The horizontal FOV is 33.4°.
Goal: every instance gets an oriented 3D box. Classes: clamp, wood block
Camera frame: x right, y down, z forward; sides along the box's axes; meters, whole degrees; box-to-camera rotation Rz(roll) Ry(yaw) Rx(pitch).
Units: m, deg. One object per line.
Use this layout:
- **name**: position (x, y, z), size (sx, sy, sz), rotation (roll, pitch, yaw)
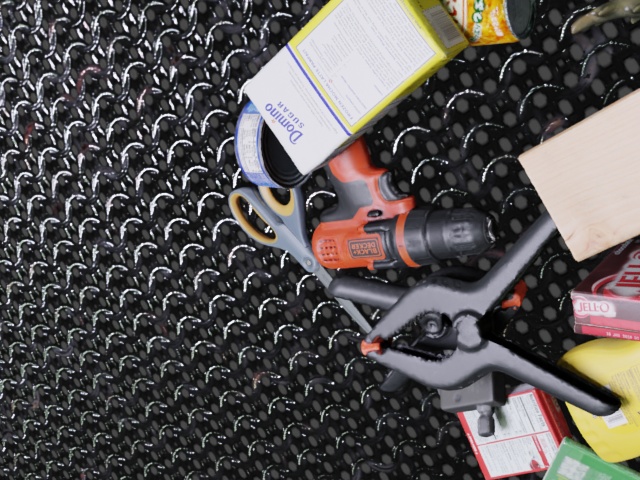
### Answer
- **clamp**: position (0.128, 0.060, 0.854), size (0.210, 0.036, 0.164), rotation (-5, 93, 31)
- **wood block**: position (0.257, -0.074, 0.737), size (0.207, 0.090, 0.091), rotation (-31, 88, 41)
- **clamp**: position (0.099, 0.075, 0.922), size (0.172, 0.039, 0.120), rotation (-8, 120, 29)

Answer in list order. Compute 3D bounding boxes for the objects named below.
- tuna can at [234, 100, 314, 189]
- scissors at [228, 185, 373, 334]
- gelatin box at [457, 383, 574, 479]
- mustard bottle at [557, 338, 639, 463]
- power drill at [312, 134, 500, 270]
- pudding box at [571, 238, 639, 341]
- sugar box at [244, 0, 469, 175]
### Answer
- **tuna can**: position (-0.038, -0.089, 0.959), size (0.034, 0.085, 0.086), rotation (6, 112, 38)
- **scissors**: position (-0.007, 0.001, 1.018), size (0.202, 0.016, 0.096), rotation (37, 126, 20)
- **gelatin box**: position (0.173, 0.167, 0.937), size (0.089, 0.030, 0.073), rotation (-22, 93, 39)
- **mustard bottle**: position (0.280, 0.101, 0.810), size (0.192, 0.058, 0.096), rotation (-29, 84, 41)
- **power drill**: position (0.054, -0.065, 0.917), size (0.185, 0.057, 0.187), rotation (-7, 103, 37)
- **pudding box**: position (0.246, 0.036, 0.773), size (0.090, 0.113, 0.039), rotation (7, 113, 35)
- **sugar box**: position (0.024, -0.137, 0.845), size (0.177, 0.048, 0.093), rotation (-37, 85, 43)
